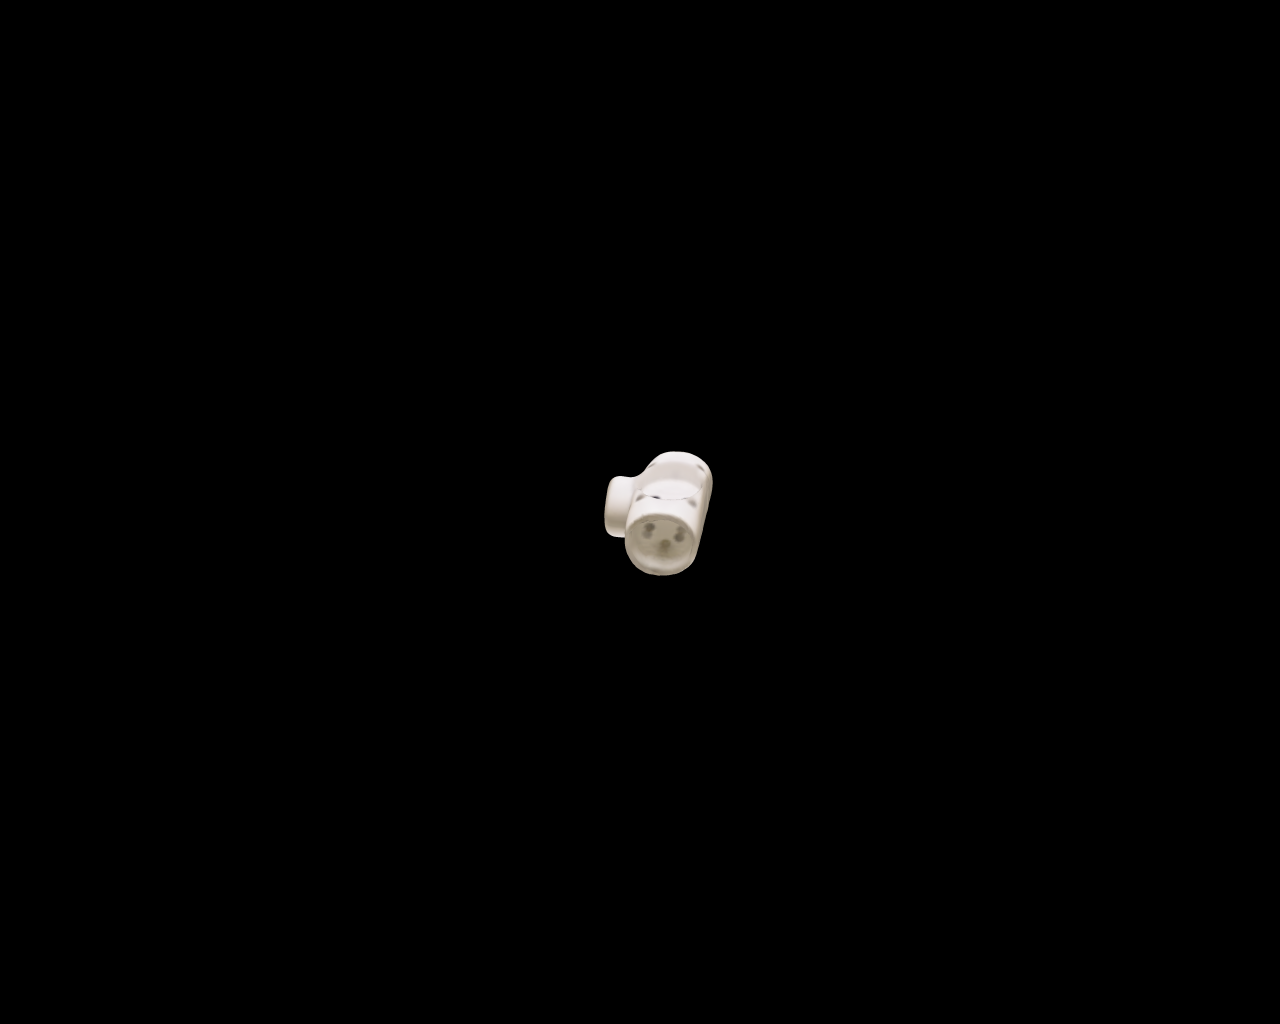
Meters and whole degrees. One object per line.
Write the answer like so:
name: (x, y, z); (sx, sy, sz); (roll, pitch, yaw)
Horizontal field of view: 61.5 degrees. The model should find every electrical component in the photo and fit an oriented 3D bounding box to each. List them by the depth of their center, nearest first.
electrical component: (0.001, -0.003, 0.650); (0.079, 0.044, 0.077); (6, 33, 9)
